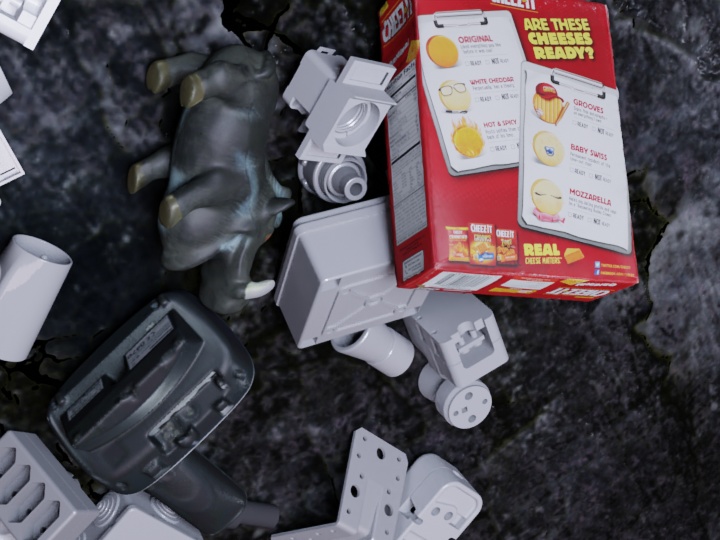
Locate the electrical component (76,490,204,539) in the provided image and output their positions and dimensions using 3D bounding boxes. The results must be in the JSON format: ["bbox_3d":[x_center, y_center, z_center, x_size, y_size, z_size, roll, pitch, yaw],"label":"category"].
[{"bbox_3d":[-0.181,0.225,0.855,0.099,0.048,0.100,-49,123,2],"label":"electrical component"}]

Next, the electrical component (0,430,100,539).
[{"bbox_3d":[-0.232,0.166,0.795,0.047,0.083,0.076,-46,161,1],"label":"electrical component"}]

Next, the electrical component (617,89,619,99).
[{"bbox_3d":[0.177,-0.133,0.860,0.062,0.043,0.043,-22,120,-16],"label":"electrical component"}]

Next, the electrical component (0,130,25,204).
[{"bbox_3d":[-0.257,-0.057,0.680,0.081,0.064,0.042,-29,123,-11],"label":"electrical component"}]

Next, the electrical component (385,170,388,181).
[{"bbox_3d":[0.056,-0.061,0.836,0.066,0.048,0.055,-21,112,-16],"label":"electrical component"}]

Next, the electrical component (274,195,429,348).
[{"bbox_3d":[0.000,0.000,0.799,0.109,0.056,0.108,-16,155,-22],"label":"electrical component"}]

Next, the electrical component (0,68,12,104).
[{"bbox_3d":[-0.252,-0.102,0.654,0.077,0.079,0.044,-26,149,-13],"label":"electrical component"}]

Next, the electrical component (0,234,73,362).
[{"bbox_3d":[-0.248,0.013,0.728,0.079,0.044,0.077,22,102,-31],"label":"electrical component"}]

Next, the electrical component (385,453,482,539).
[{"bbox_3d":[0.054,0.214,0.954,0.054,0.059,0.095,37,94,-33],"label":"electrical component"}]

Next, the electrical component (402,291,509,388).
[{"bbox_3d":[0.074,0.050,0.869,0.050,0.089,0.055,-29,122,-10],"label":"electrical component"}]

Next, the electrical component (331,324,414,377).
[{"bbox_3d":[0.013,0.060,0.875,0.065,0.044,0.044,35,95,-38],"label":"electrical component"}]

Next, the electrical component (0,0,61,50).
[{"bbox_3d":[-0.188,-0.216,0.622,0.062,0.089,0.150,27,100,-32],"label":"electrical component"}]

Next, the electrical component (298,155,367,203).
[{"bbox_3d":[-0.015,-0.069,0.788,0.048,0.062,0.048,-10,117,-21],"label":"electrical component"}]

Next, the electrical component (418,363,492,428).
[{"bbox_3d":[0.081,0.104,0.918,0.045,0.055,0.045,-10,117,-21],"label":"electrical component"}]

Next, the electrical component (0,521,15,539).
[{"bbox_3d":[-0.259,0.212,0.816,0.043,0.043,0.062,-48,124,2],"label":"electrical component"}]

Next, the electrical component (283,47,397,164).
[{"bbox_3d":[-0.017,-0.116,0.740,0.042,0.063,0.081,0,131,-48],"label":"electrical component"}]
